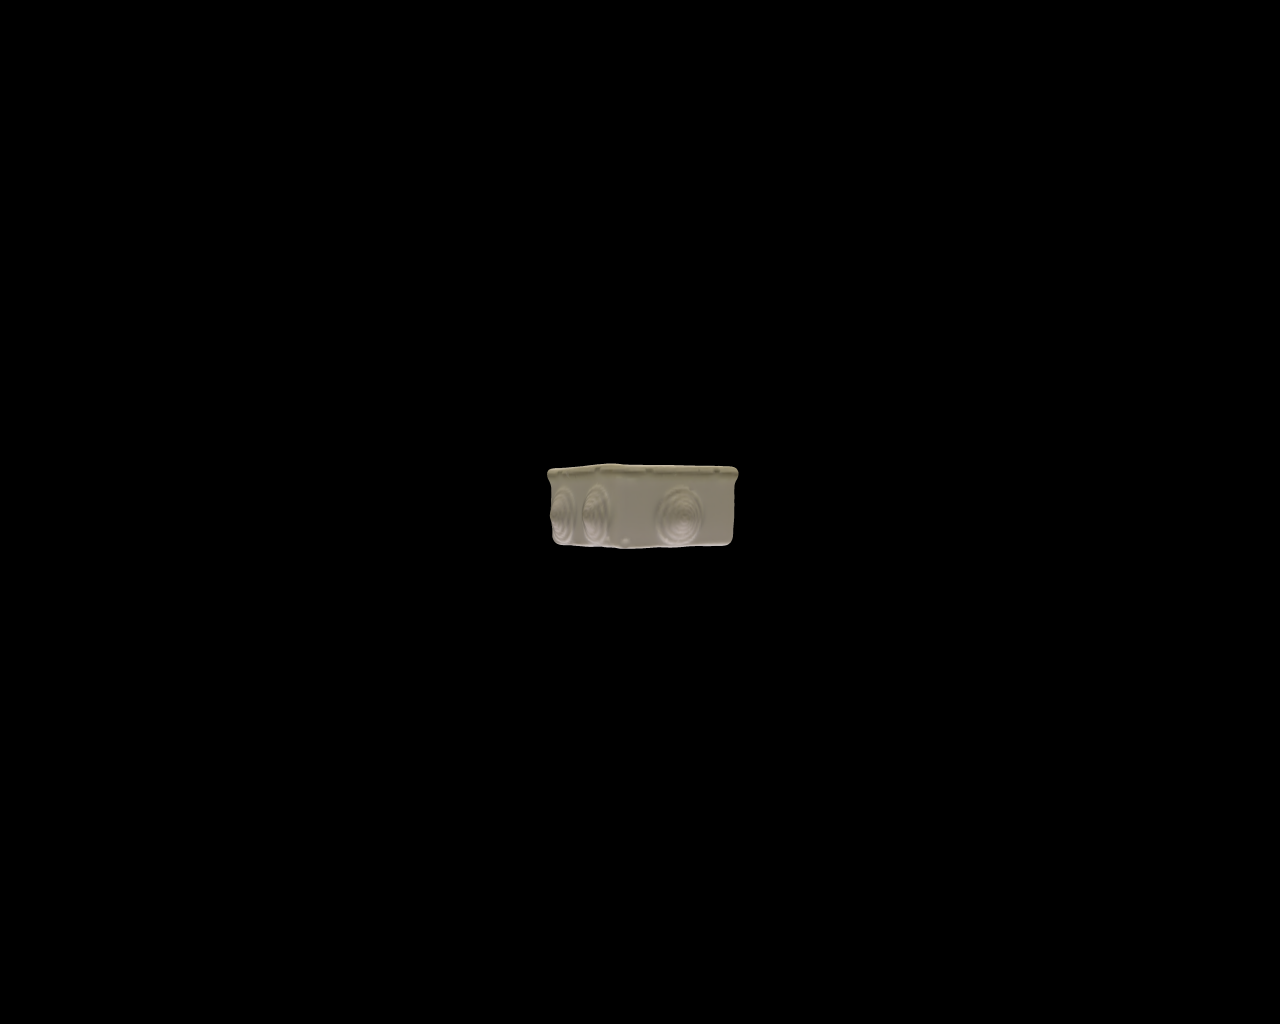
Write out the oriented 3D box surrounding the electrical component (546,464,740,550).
[{"bbox_3d":[0.001,-0.003,0.650,0.100,0.048,0.099,0,0,-32],"label":"electrical component"}]
